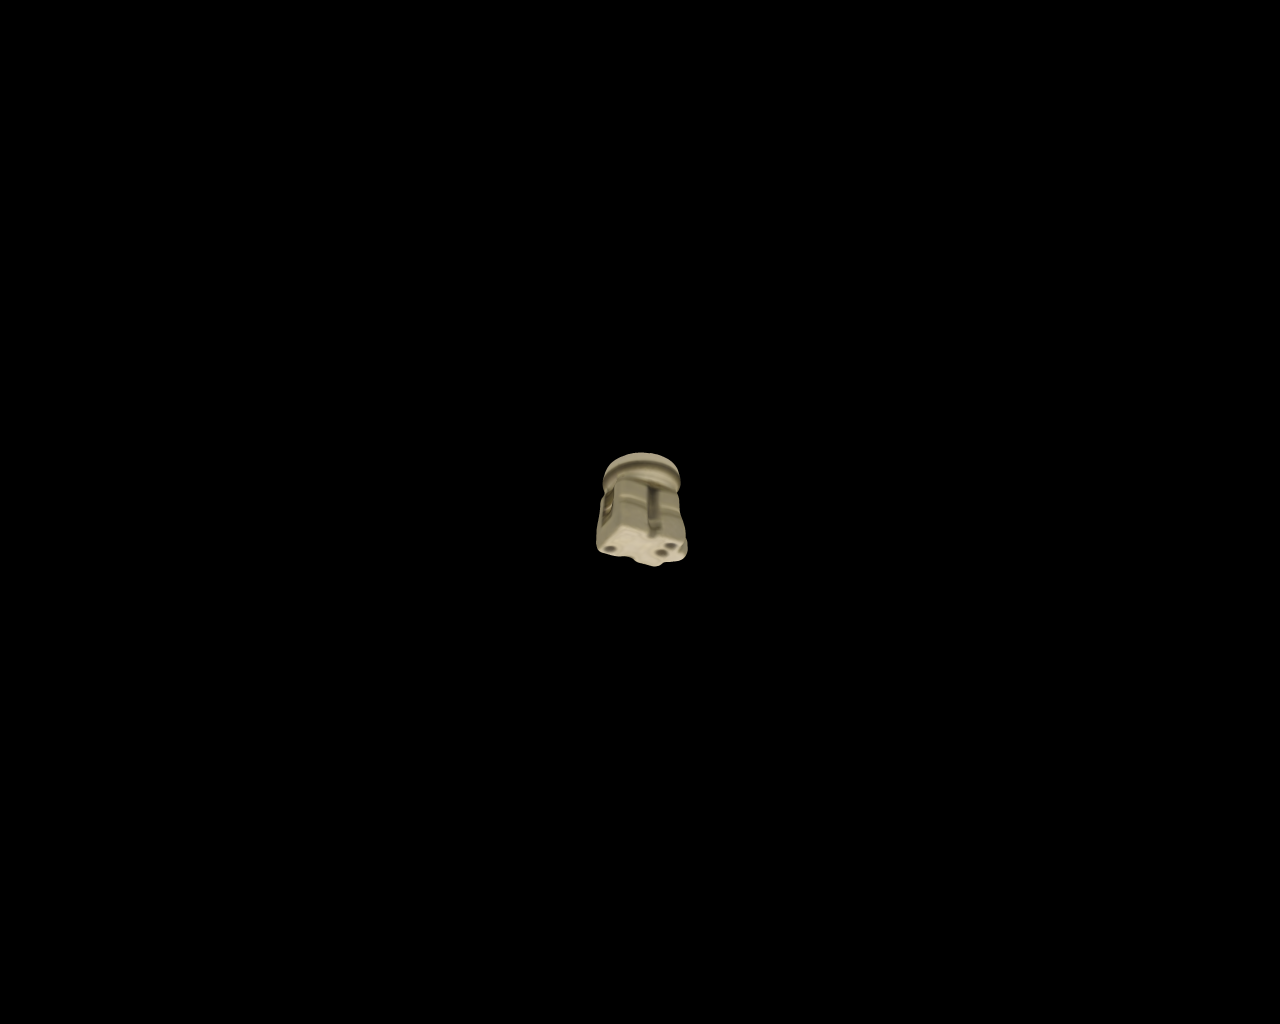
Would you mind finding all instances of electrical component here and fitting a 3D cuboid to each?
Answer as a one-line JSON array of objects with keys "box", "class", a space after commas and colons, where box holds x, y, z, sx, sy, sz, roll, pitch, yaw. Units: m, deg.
[{"box": [0.001, -0.003, 0.650, 0.066, 0.055, 0.048, 17, -36, -24], "class": "electrical component"}]
